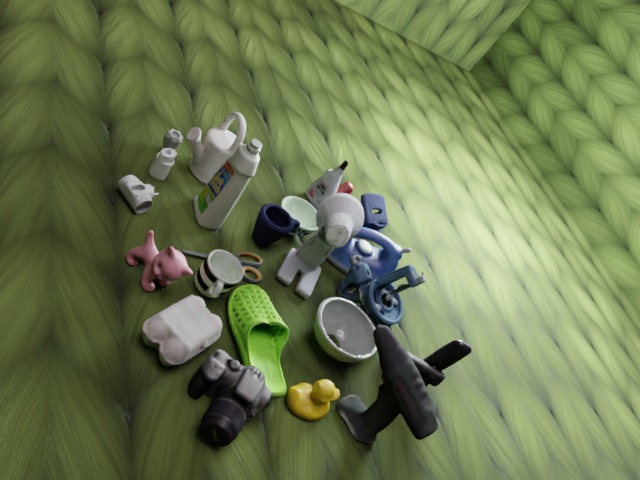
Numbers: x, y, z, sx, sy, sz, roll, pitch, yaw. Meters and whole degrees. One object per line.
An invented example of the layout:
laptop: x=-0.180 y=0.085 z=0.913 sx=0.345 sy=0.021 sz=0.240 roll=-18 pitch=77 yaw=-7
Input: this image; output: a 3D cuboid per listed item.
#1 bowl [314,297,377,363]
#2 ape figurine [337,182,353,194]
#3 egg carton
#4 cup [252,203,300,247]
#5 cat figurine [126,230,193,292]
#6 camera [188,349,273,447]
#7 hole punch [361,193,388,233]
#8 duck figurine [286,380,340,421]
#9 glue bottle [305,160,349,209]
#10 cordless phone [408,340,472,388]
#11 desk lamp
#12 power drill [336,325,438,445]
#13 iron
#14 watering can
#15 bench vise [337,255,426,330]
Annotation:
bowl: x=0.048 y=0.219 z=1.321 sx=0.168 sy=0.074 sz=0.167 roll=26 pitch=37 yaw=-21
ape figurine: x=0.066 y=-0.136 z=1.710 sx=0.076 sy=0.092 sz=0.077 roll=26 pitch=37 yaw=-21
egg carton: x=-0.258 y=0.171 z=1.084 sx=0.107 sy=0.069 sz=0.151 roll=46 pitch=35 yaw=7
cup: x=-0.115 y=-0.027 z=1.415 sx=0.118 sy=0.094 sz=0.091 roll=8 pitch=46 yaw=-39
cat figurine: x=-0.313 y=0.039 z=1.132 sx=0.067 sy=0.117 sz=0.127 roll=-18 pitch=65 yaw=-51
camera: x=-0.166 y=0.284 z=1.022 sx=0.143 sy=0.100 sz=0.137 roll=38 pitch=35 yaw=-5
hole punch: x=0.159 y=-0.081 z=1.741 sx=0.109 sy=0.091 sz=0.101 roll=1 pitch=51 yaw=-43
duck figurine: x=-0.009 y=0.312 z=1.155 sx=0.105 sy=0.086 sz=0.077 roll=18 pitch=41 yaw=-29
glue bottle: x=0.029 y=-0.166 z=1.636 sx=0.078 sy=0.173 sz=0.037 roll=52 pitch=36 yaw=15
cordless phone: x=0.257 y=0.273 z=1.367 sx=0.148 sy=0.184 sz=0.094 roll=29 pitch=36 yaw=-17
desk lamp: x=0.013 y=0.005 z=1.399 sx=0.118 sy=0.213 sz=0.203 roll=35 pitch=35 yaw=-9
power drill: x=0.130 y=0.318 z=1.175 sx=0.076 sy=0.208 sz=0.229 roll=-12 pitch=61 yaw=-50
iron: x=0.113 y=0.018 z=1.544 sx=0.259 sy=0.141 sz=0.118 roll=28 pitch=36 yaw=-18
watering can: x=-0.247 y=-0.234 z=1.427 sx=0.101 sy=0.193 sz=0.173 roll=51 pitch=36 yaw=14
bench vise: x=0.146 y=0.114 z=1.403 sx=0.207 sy=0.219 sz=0.122 roll=45 pitch=35 yaw=6
